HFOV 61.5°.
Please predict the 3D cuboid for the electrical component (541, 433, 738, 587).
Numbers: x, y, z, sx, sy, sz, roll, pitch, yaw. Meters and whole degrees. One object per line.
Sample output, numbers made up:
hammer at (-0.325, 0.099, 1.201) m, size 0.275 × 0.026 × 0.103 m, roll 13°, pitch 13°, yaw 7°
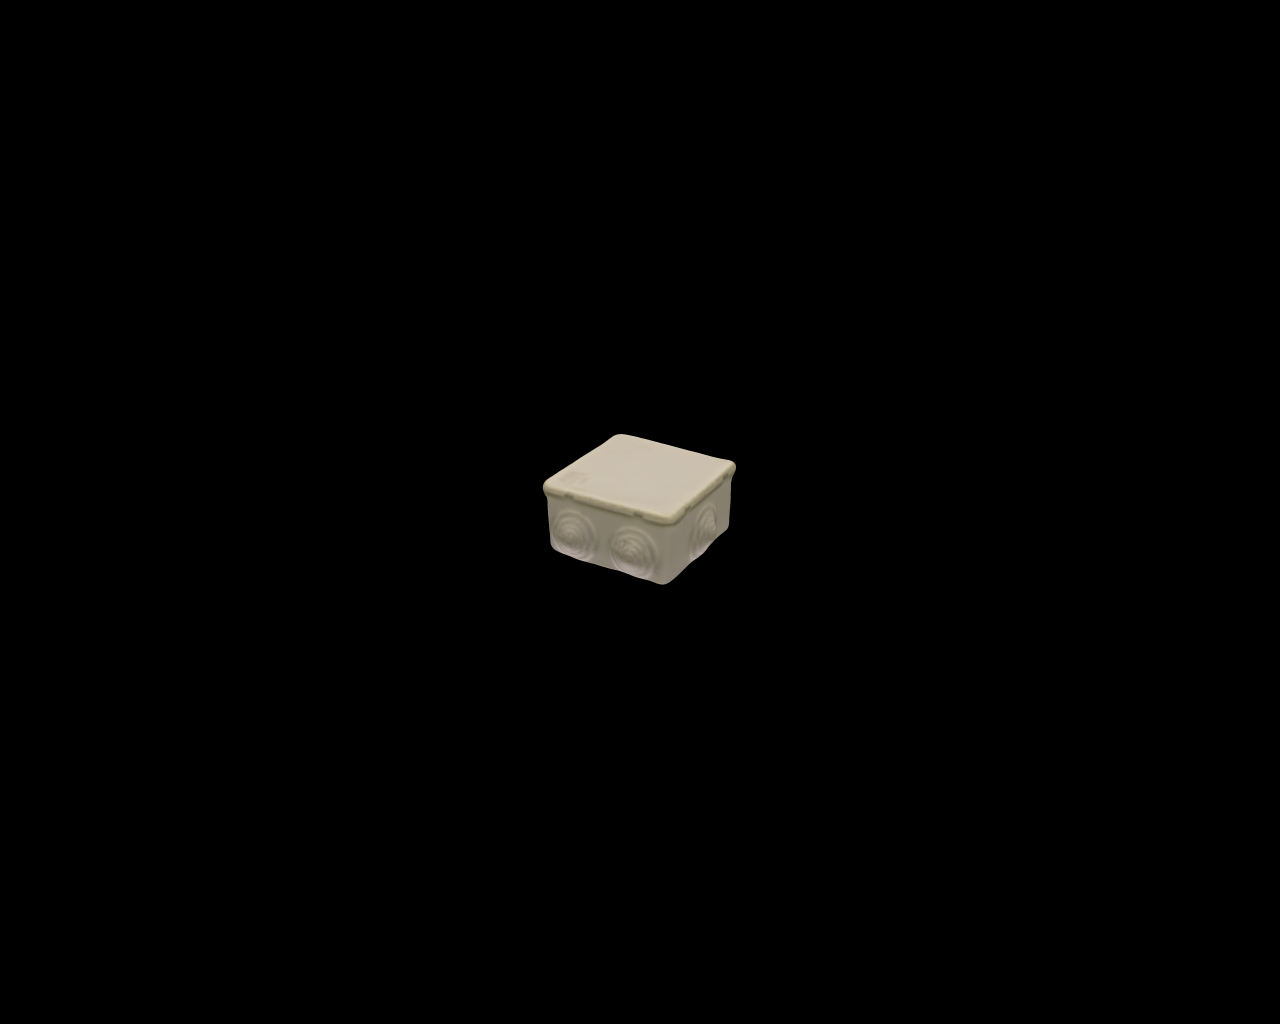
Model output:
electrical component at (0.001, -0.003, 0.650) m, size 0.100 × 0.048 × 0.100 m, roll 16°, pitch 32°, yaw 27°
